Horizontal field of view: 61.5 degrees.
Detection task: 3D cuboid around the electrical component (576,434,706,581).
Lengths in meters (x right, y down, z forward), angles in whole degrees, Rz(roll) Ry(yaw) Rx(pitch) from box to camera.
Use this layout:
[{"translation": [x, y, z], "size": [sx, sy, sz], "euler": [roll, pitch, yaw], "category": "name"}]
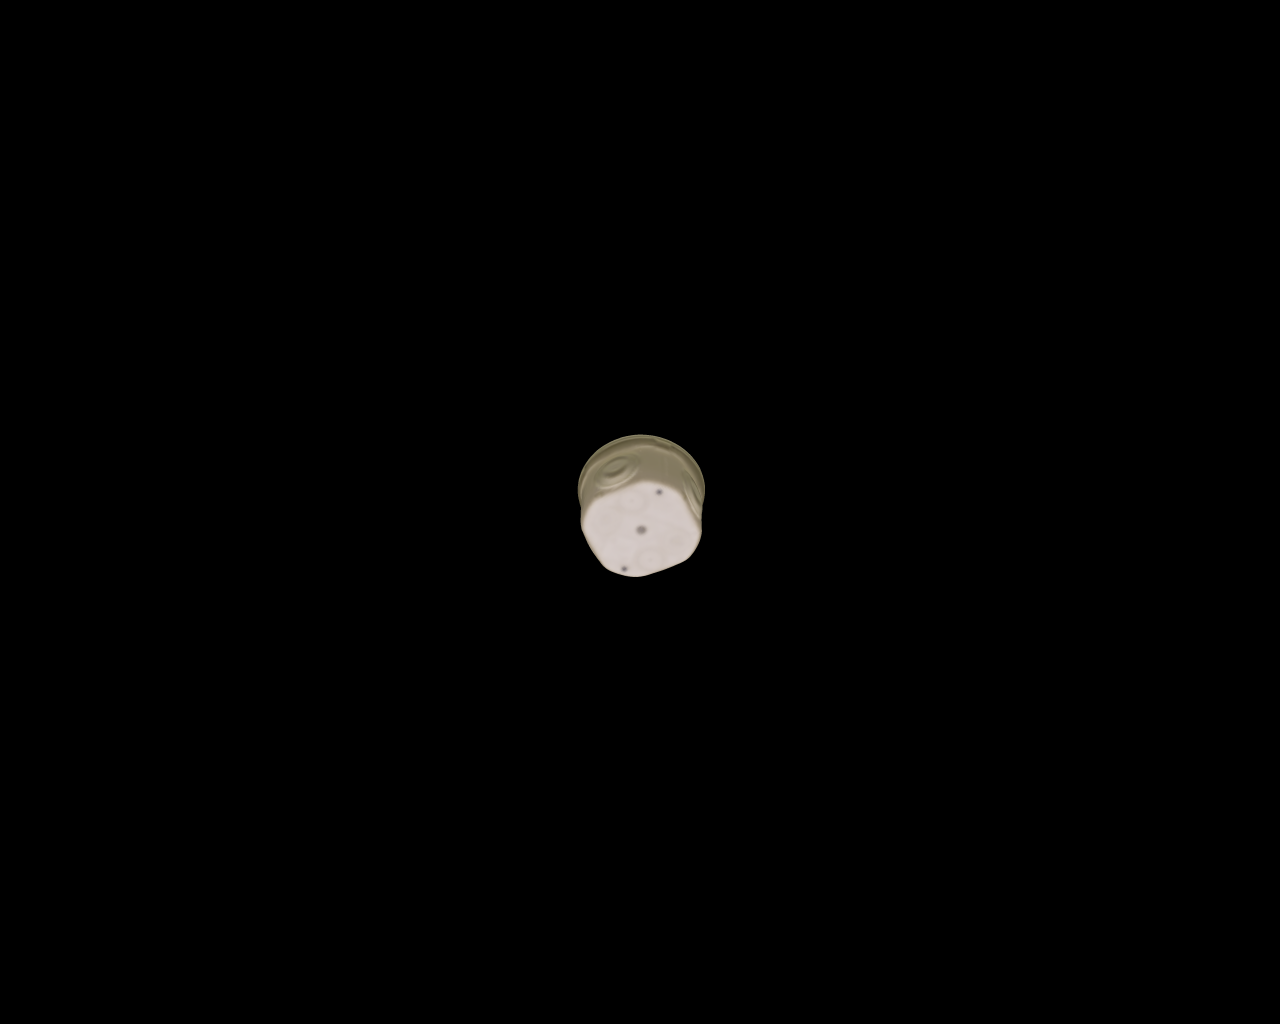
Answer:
[{"translation": [0.001, -0.003, 0.650], "size": [0.080, 0.080, 0.051], "euler": [0, 34, 0], "category": "electrical component"}]
